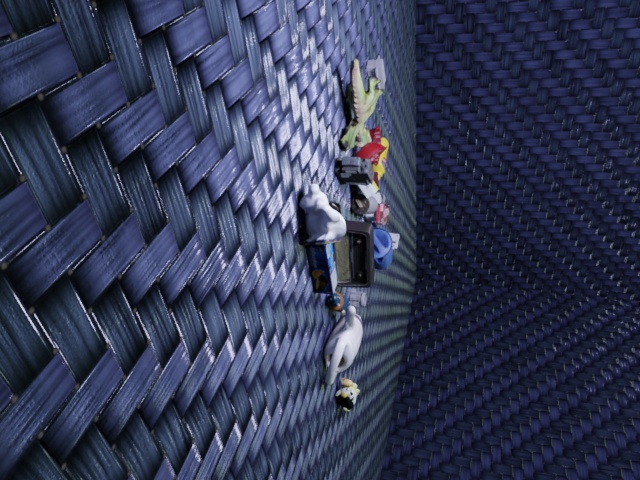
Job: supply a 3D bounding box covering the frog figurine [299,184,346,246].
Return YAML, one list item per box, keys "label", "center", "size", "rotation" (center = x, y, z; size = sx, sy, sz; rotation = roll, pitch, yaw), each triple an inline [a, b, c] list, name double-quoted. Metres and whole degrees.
- label: "frog figurine"
  center: [0.004, -0.068, 1.359]
  size: [0.137, 0.123, 0.159]
  rotation: [174, -88, -73]

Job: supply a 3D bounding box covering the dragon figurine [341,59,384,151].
- label: "dragon figurine"
  center: [0.121, -0.413, 1.711]
  size: [0.408, 0.122, 0.243]
  rotation: [21, 82, -72]

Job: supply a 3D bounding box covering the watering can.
- label: "watering can"
  center: [0.086, 0.315, 1.692]
  size: [0.228, 0.104, 0.341]
  rotation: [-52, 160, -62]
